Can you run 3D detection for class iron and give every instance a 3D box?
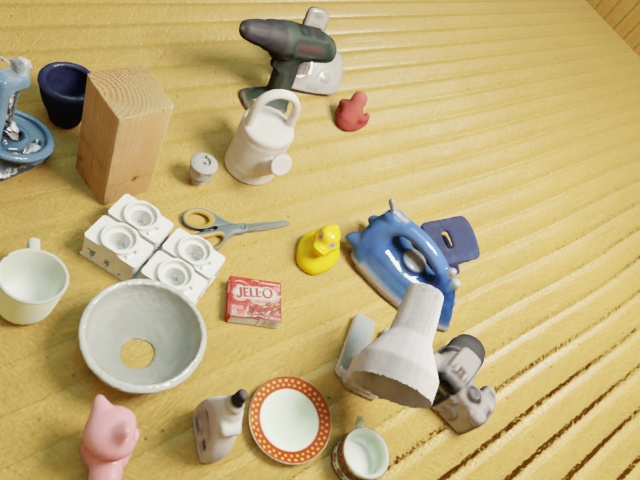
[{"bbox_3d":[0.176,0.044,1.047,0.258,0.141,0.119,45,49,7],"label":"iron"}]

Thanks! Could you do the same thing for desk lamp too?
[{"bbox_3d":[0.107,0.168,0.872,0.118,0.213,0.203,28,49,-8],"label":"desk lamp"}]

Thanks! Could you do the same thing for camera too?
[{"bbox_3d":[0.246,0.230,0.979,0.143,0.100,0.137,46,49,8],"label":"camera"}]

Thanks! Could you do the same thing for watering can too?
[{"bbox_3d":[-0.093,-0.189,1.031,0.101,0.193,0.172,-26,72,-39],"label":"watering can"}]

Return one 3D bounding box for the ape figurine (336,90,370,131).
[{"bbox_3d":[0.077,-0.290,1.265,0.078,0.092,0.076,45,48,7],"label":"ape figurine"}]

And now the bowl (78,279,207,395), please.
[{"bbox_3d":[-0.247,0.142,0.790,0.168,0.074,0.167,15,52,-19],"label":"bowl"}]

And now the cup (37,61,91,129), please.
[{"bbox_3d":[-0.407,-0.226,0.953,0.118,0.095,0.092,29,49,-7],"label":"cup"}]

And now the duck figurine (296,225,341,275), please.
[{"bbox_3d":[0.009,0.004,1.022,0.077,0.086,0.105,37,48,0],"label":"duck figurine"}]

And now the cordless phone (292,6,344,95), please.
[{"bbox_3d":[0.000,-0.412,1.247,0.148,0.185,0.094,1,57,-28],"label":"cordless phone"}]

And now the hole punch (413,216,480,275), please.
[{"bbox_3d":[0.251,0.011,1.145,0.101,0.091,0.108,2,57,-27],"label":"hole punch"}]

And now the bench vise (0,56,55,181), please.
[{"bbox_3d":[-0.444,-0.135,0.783,0.122,0.219,0.207,24,49,-12],"label":"bench vise"}]

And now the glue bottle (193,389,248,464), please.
[{"bbox_3d":[-0.123,0.227,0.731,0.037,0.173,0.078,1,57,-28],"label":"glue bottle"}]

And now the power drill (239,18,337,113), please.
[{"bbox_3d":[-0.084,-0.347,1.139,0.230,0.208,0.075,-15,66,-36],"label":"power drill"}]

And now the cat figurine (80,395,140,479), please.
[{"bbox_3d":[-0.250,0.255,0.679,0.067,0.117,0.127,9,54,-23],"label":"cat figurine"}]
